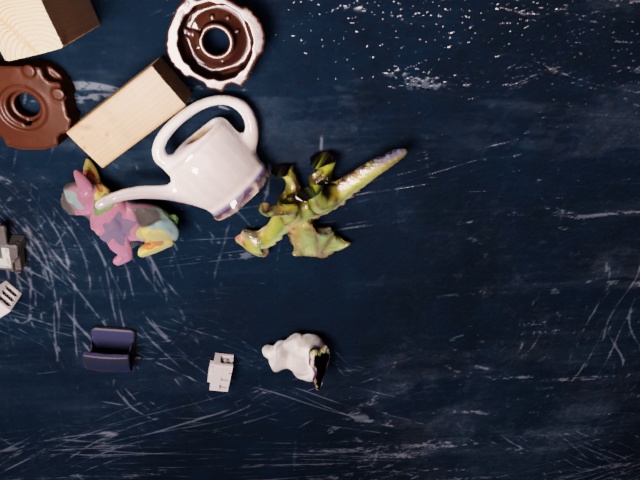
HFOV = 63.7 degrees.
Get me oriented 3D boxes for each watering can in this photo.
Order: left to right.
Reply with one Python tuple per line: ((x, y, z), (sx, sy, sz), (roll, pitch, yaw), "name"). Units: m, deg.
((-0.247, -0.126, 1.021), (0.348, 0.105, 0.221), (-43, 115, -1), "watering can")

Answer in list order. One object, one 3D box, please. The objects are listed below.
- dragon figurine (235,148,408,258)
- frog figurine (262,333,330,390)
((0.003, -0.057, 1.129), (0.410, 0.125, 0.237), (-14, 138, 3), "dragon figurine")
((-0.061, 0.295, 1.313), (0.160, 0.125, 0.134), (8, 136, 31), "frog figurine")
